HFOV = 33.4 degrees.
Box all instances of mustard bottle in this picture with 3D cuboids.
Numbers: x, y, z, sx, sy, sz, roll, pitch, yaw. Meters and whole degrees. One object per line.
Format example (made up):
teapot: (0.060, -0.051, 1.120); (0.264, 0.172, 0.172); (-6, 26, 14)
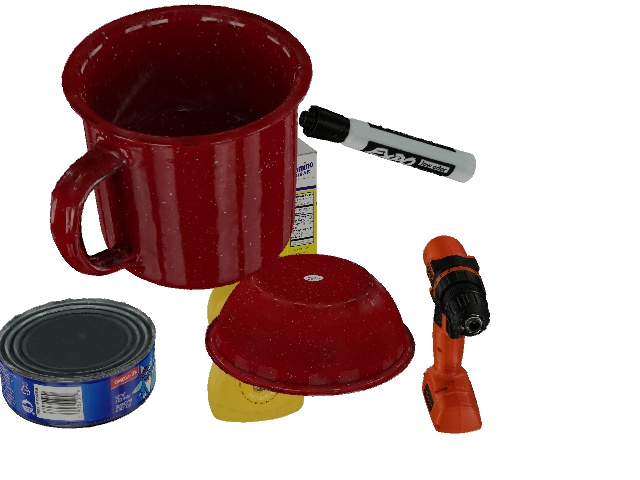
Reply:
mustard bottle: (-0.063, 0.083, 1.050); (0.096, 0.192, 0.058); (-4, 22, -13)

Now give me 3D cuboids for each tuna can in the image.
tuna can: (-0.134, 0.067, 0.590); (0.086, 0.034, 0.086); (2, 26, -1)

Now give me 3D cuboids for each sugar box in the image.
sugar box: (-0.039, -0.034, 1.266); (0.048, 0.176, 0.093); (-12, 26, -20)

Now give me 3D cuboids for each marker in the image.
marker: (0.041, -0.058, 0.642); (0.120, 0.020, 0.020); (14, -7, -28)

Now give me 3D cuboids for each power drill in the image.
power drill: (0.145, 0.108, 1.137); (0.057, 0.188, 0.184); (-1, 24, -2)

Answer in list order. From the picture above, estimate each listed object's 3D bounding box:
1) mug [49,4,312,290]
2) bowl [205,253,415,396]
mug: (-0.057, -0.028, 0.418); (0.093, 0.081, 0.117); (26, 48, 24)
bowl: (-0.007, 0.053, 0.808); (0.162, 0.055, 0.162); (2, 23, -1)
